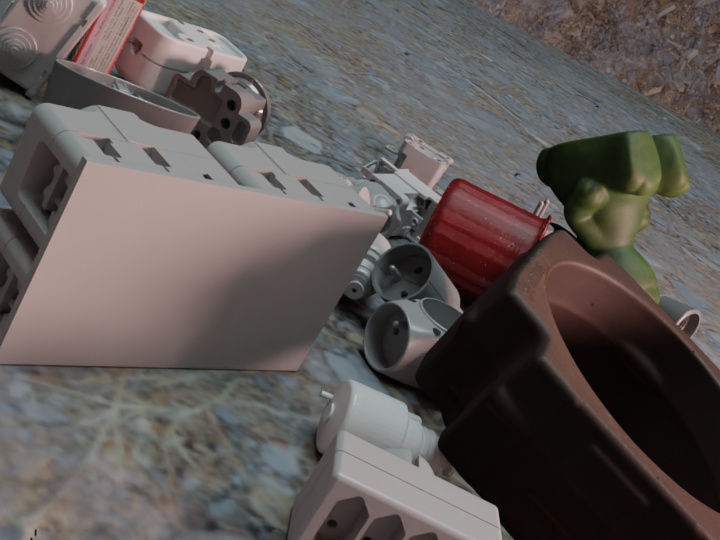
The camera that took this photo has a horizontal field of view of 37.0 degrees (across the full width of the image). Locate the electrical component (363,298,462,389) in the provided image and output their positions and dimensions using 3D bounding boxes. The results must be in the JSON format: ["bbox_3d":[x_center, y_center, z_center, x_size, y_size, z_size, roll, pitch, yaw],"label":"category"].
[{"bbox_3d":[0.053,0.057,0.662,0.077,0.044,0.079,14,27,-38],"label":"electrical component"}]

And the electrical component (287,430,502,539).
[{"bbox_3d":[0.016,0.107,0.492,0.083,0.047,0.075,28,21,-8],"label":"electrical component"}]

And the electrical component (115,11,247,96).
[{"bbox_3d":[-0.149,-0.167,0.885,0.095,0.059,0.054,5,32,-50],"label":"electrical component"}]

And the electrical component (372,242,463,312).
[{"bbox_3d":[0.043,0.020,0.721,0.043,0.043,0.081,48,-1,39],"label":"electrical component"}]

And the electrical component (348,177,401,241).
[{"bbox_3d":[0.002,-0.051,0.847,0.043,0.043,0.062,15,25,-36],"label":"electrical component"}]

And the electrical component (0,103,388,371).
[{"bbox_3d":[-0.090,-0.011,0.537,0.186,0.105,0.060,7,31,-47],"label":"electrical component"}]

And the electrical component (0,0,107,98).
[{"bbox_3d":[-0.225,-0.182,0.760,0.048,0.099,0.099,36,16,-28],"label":"electrical component"}]

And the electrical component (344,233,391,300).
[{"bbox_3d":[0.000,0.000,0.730,0.040,0.040,0.078,29,20,-5],"label":"electrical component"}]

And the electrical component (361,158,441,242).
[{"bbox_3d":[0.029,-0.054,0.896,0.081,0.042,0.064,40,26,26],"label":"electrical component"}]

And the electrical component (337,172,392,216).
[{"bbox_3d":[-0.017,-0.044,0.779,0.079,0.043,0.077,7,15,17],"label":"electrical component"}]

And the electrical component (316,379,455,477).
[{"bbox_3d":[0.014,0.086,0.549,0.078,0.040,0.040,25,21,-16],"label":"electrical component"}]

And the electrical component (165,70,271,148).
[{"bbox_3d":[-0.107,-0.128,0.857,0.078,0.058,0.057,35,23,13],"label":"electrical component"}]

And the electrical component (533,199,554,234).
[{"bbox_3d":[0.142,-0.026,0.930,0.043,0.079,0.077,32,20,17],"label":"electrical component"}]

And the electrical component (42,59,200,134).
[{"bbox_3d":[-0.161,-0.103,0.712,0.099,0.064,0.099,27,21,-11],"label":"electrical component"}]

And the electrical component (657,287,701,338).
[{"bbox_3d":[0.291,0.040,1.041,0.044,0.044,0.065,9,24,-45],"label":"electrical component"}]

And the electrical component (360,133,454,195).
[{"bbox_3d":[0.046,-0.082,0.952,0.081,0.063,0.042,33,21,5],"label":"electrical component"}]
